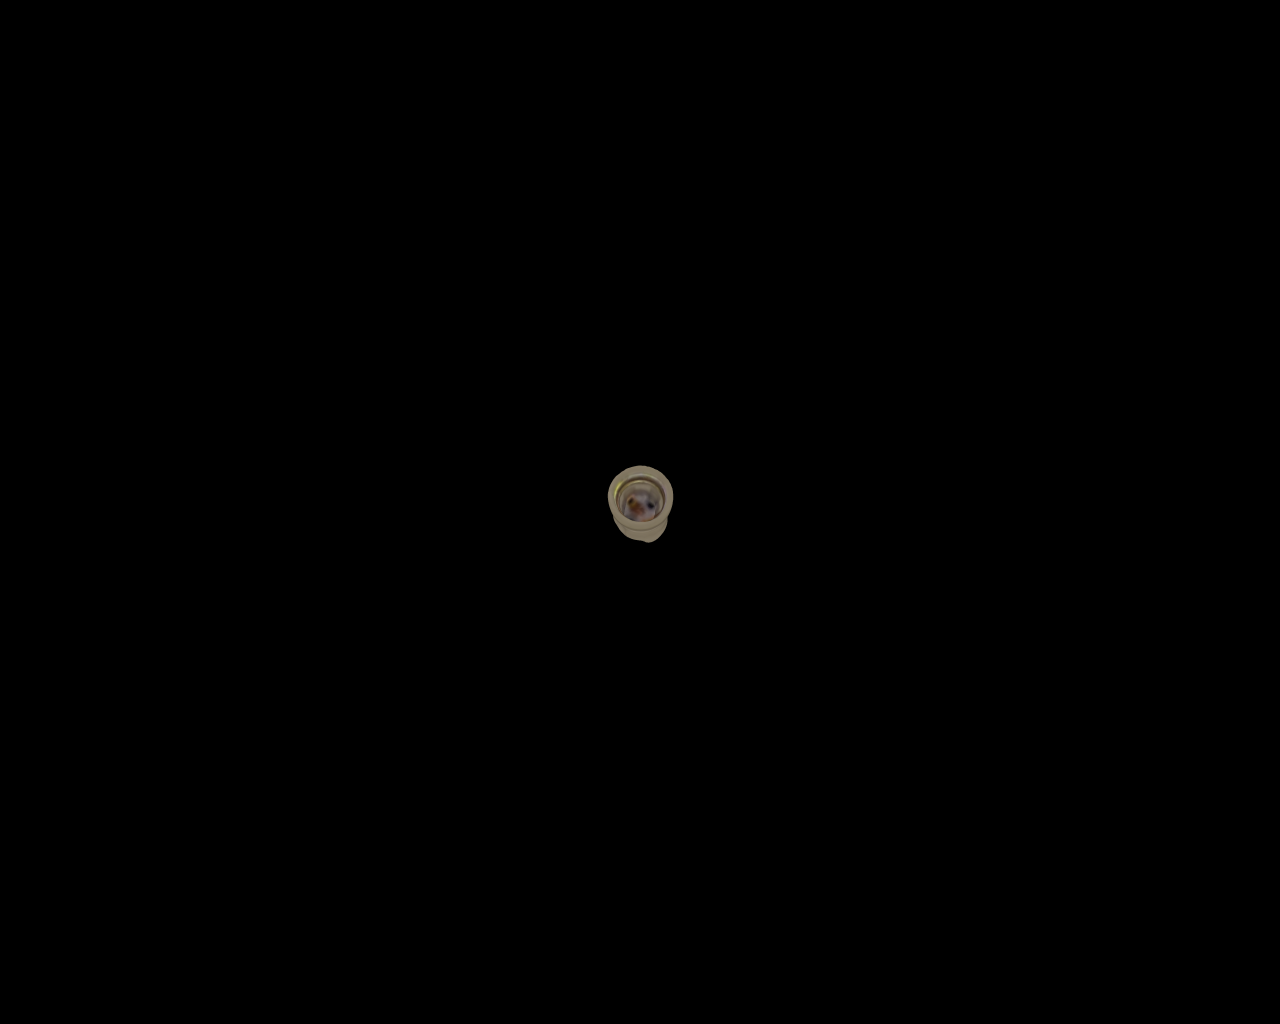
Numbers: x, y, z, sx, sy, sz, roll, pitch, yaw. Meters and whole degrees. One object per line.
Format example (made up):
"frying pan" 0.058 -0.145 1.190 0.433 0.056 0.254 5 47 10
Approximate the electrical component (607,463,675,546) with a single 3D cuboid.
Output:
"electrical component" 0.001 -0.003 0.650 0.040 0.040 0.046 0 -21 0
